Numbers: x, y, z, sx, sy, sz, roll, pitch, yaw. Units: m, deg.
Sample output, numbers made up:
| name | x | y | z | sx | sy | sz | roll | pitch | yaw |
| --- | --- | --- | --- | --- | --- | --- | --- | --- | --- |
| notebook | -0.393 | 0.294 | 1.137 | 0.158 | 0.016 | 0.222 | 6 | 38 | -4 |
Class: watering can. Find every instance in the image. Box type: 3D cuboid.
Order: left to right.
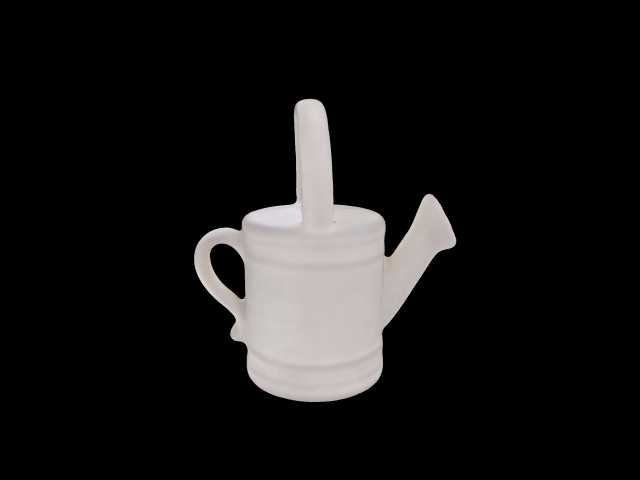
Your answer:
| name | x | y | z | sx | sy | sz | roll | pitch | yaw |
| --- | --- | --- | --- | --- | --- | --- | --- | --- | --- |
| watering can | 0.003 | 0.001 | 0.402 | 0.173 | 0.194 | 0.100 | -6 | 15 | -24 |
